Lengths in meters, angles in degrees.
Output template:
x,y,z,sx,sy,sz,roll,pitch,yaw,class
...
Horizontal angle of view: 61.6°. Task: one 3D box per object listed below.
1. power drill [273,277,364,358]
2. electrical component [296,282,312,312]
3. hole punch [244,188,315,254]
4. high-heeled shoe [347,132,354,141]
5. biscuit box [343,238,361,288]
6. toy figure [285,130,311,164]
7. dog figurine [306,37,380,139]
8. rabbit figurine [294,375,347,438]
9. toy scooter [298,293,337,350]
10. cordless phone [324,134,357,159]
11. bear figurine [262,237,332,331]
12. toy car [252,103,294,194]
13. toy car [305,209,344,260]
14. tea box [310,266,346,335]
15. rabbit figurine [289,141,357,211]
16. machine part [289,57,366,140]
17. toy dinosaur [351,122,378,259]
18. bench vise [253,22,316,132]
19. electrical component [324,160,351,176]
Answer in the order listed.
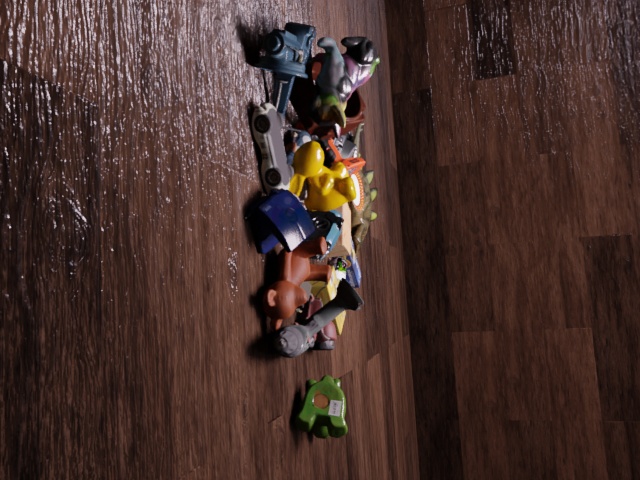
x,y,z,sx,sy,sz,roll,pitch,yaw,class
-0.006,0.174,1.136,0.086,0.207,0.232,45,-11,10,power drill
-0.055,0.123,1.273,0.078,0.045,0.102,36,41,-31,electrical component
-0.079,-0.039,1.113,0.142,0.092,0.115,-42,126,-46,hole punch
0.048,-0.308,1.690,0.145,0.086,0.248,-65,142,-54,high-heeled shoe
0.083,0.068,1.718,0.059,0.063,0.202,-76,155,-44,biscuit box
-0.061,-0.222,1.333,0.064,0.058,0.154,37,37,-14,toy figure
0.057,-0.358,1.279,0.108,0.192,0.219,147,-64,-76,dog figurine
-0.001,0.410,1.300,0.170,0.121,0.159,94,-3,-51,rabbit figurine
-0.011,0.205,1.342,0.183,0.075,0.135,34,51,-63,toy scooter
0.010,-0.276,1.571,0.184,0.089,0.146,33,75,-45,cordless phone
-0.051,0.092,1.144,0.196,0.132,0.120,-81,164,-56,bear figurine
-0.105,-0.197,1.173,0.073,0.056,0.201,-43,125,-62,toy car
-0.003,-0.004,1.386,0.102,0.109,0.162,92,14,-52,toy car
0.016,0.164,1.449,0.098,0.068,0.169,-68,150,-57,tea box
-0.014,-0.156,1.263,0.122,0.162,0.173,-99,165,-44,rabbit figurine
0.018,-0.374,1.405,0.201,0.087,0.201,-24,85,-50,machine part
0.118,-0.145,1.750,0.198,0.105,0.470,-39,134,-59,toy dinosaur
-0.080,-0.371,1.216,0.224,0.129,0.240,-68,170,-76,bench vise
0.028,-0.192,1.510,0.074,0.119,0.048,41,49,-64,electrical component
